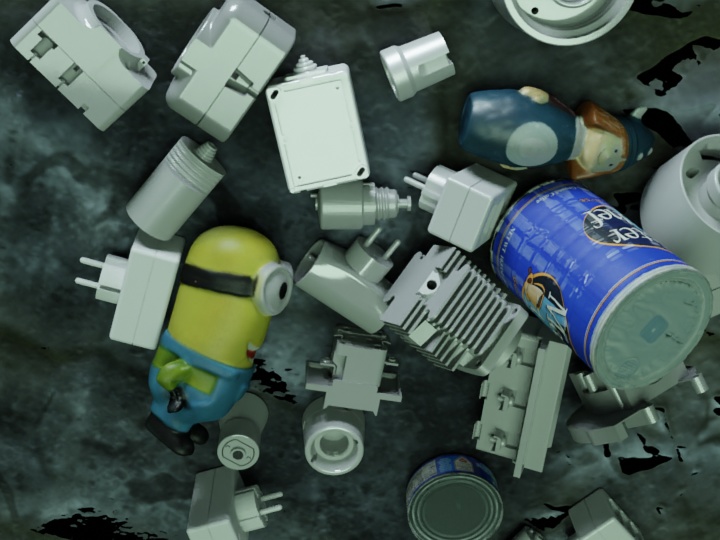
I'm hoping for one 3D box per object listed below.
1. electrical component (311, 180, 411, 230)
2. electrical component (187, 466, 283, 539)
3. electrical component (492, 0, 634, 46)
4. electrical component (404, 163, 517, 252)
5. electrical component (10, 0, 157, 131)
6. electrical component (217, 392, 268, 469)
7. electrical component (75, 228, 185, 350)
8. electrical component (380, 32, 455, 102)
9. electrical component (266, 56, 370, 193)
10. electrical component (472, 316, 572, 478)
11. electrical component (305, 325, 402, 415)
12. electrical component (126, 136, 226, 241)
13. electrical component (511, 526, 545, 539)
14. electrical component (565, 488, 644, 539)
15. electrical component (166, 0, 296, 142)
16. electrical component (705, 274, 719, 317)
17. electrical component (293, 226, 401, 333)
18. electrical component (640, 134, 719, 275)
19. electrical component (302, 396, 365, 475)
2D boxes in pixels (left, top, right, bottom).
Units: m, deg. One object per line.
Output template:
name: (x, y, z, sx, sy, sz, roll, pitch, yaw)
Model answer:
electrical component: (0.001, -0.052, 0.841, 0.078, 0.040, 0.040, 0, 115, -2)
electrical component: (-0.103, 0.209, 0.934, 0.076, 0.083, 0.047, -16, 114, 5)
electrical component: (0.146, -0.211, 0.762, 0.108, 0.060, 0.108, -1, 115, -2)
electrical component: (0.071, -0.057, 0.832, 0.077, 0.066, 0.047, 27, 114, 16)
electrical component: (-0.196, -0.156, 0.779, 0.056, 0.050, 0.089, -39, 110, 15)
electrical component: (-0.101, 0.138, 0.911, 0.044, 0.065, 0.044, -1, 114, -2)
electrical component: (-0.188, 0.010, 0.858, 0.076, 0.047, 0.083, 15, 113, -9)
electrical component: (0.043, -0.152, 0.798, 0.046, 0.040, 0.040, -22, 114, 1)
electrical component: (-0.032, -0.114, 0.804, 0.062, 0.061, 0.096, -12, 107, 3)
electrical component: (0.137, 0.099, 0.903, 0.063, 0.078, 0.121, 14, 115, 16)
electrical component: (-0.004, 0.082, 0.903, 0.081, 0.042, 0.063, 8, 111, -7)
electrical component: (-0.138, -0.066, 0.827, 0.043, 0.043, 0.081, 37, 108, -17)
electrical component: (0.145, 0.270, 0.996, 0.044, 0.044, 0.065, 38, 103, -17)
electrical component: (0.214, 0.253, 0.987, 0.077, 0.047, 0.065, -38, 111, 13)
electrical component: (-0.098, -0.150, 0.784, 0.059, 0.053, 0.095, 33, 109, -16)
electrical component: (0.251, 0.011, 0.873, 0.095, 0.053, 0.059, -24, 113, 9)
electrical component: (0.000, 0.000, 0.863, 0.077, 0.044, 0.079, 34, 109, -16)
electrical component: (0.273, -0.052, 0.825, 0.099, 0.099, 0.064, 13, 155, -8)
electrical component: (-0.022, 0.143, 0.926, 0.055, 0.047, 0.055, -1, 115, -2)
